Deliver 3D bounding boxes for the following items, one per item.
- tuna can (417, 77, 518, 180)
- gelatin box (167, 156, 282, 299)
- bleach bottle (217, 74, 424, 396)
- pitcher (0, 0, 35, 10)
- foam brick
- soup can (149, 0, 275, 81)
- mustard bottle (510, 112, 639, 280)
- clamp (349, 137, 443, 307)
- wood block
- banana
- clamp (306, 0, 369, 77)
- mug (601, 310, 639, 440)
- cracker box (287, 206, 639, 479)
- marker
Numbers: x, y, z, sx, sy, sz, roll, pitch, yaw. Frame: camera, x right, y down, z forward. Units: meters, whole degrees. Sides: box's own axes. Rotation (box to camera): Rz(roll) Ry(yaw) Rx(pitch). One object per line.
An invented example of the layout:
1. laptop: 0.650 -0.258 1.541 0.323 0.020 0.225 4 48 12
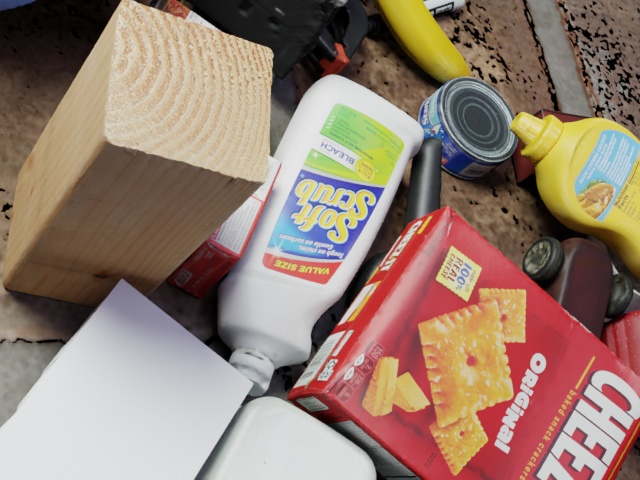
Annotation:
1. tuna can: 0.128 -0.097 0.920 0.086 0.034 0.086 14 61 -26
2. gelatin box: -0.067 -0.013 0.734 0.030 0.073 0.089 31 56 -14
3. bleach bottle: -0.005 0.001 0.774 0.102 0.068 0.250 30 57 -15
4. pitcher: -0.208 -0.208 0.674 0.242 0.145 0.149 0 95 -18
5. foam brick: 0.216 -0.079 0.953 0.078 0.053 0.051 4 66 -29
6. soup can: -0.093 -0.125 0.776 0.102 0.069 0.068 35 54 -13
7. mustard bottle: 0.238 -0.044 0.881 0.191 0.058 0.096 34 74 -8
8. clamp: 0.091 0.040 0.828 0.164 0.036 0.209 45 55 -13
9. wood block: -0.114 -0.038 0.632 0.090 0.206 0.090 14 61 -25
10. banana: 0.074 -0.208 0.908 0.069 0.037 0.198 -38 110 -36
11. clamp: -0.010 -0.214 0.891 0.120 0.039 0.171 11 55 -20
12. mug: 0.278 0.115 0.882 0.117 0.093 0.081 43 39 -47
13. cracker box: 0.111 0.108 0.740 0.213 0.072 0.164 41 68 -9
14. marker: 0.084 -0.203 0.953 0.120 0.020 0.020 -25 82 -37
